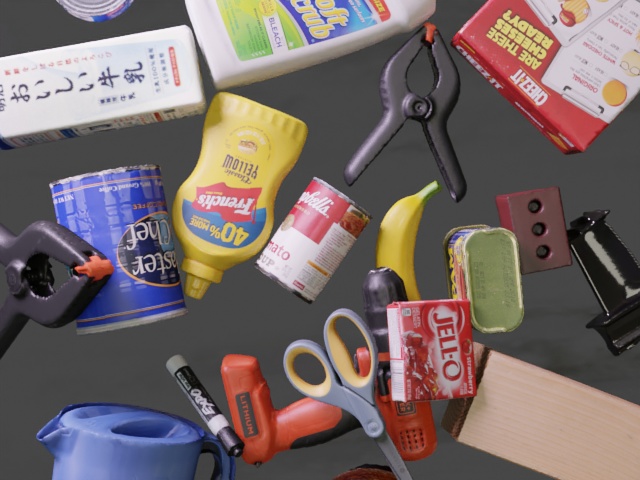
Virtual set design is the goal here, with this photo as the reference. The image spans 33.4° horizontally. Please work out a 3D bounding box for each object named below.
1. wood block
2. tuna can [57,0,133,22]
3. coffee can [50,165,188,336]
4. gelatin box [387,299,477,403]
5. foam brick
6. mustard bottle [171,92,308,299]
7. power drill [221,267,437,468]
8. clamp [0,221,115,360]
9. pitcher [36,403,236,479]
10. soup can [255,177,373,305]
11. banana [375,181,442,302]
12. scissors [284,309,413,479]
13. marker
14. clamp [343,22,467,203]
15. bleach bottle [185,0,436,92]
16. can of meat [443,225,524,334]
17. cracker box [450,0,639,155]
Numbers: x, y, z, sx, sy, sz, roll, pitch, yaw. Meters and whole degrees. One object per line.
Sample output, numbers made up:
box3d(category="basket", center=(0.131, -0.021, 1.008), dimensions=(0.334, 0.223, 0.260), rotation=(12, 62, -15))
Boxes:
box3d(category="wood block", center=(0.231, 0.177, 1.010), dimensions=(0.206, 0.090, 0.091), rotation=(21, 89, -3))
box3d(category="tuna can", center=(-0.215, -0.252, 1.012), dimensions=(0.086, 0.034, 0.086), rotation=(0, 90, -3))
box3d(category="coffee can", center=(-0.184, 0.009, 0.980), dimensions=(0.102, 0.103, 0.140), rotation=(-10, 90, -3))
box3d(category="gelatin box", center=(0.100, 0.098, 0.954), dimensions=(0.073, 0.030, 0.089), rotation=(-2, 86, -23))
box3d(category="foam brick", center=(0.205, -0.010, 1.026), dimensions=(0.053, 0.051, 0.078), rotation=(-11, 91, -3))
box3d(category="mustard bottle", center=(-0.087, -0.036, 1.008), dimensions=(0.096, 0.058, 0.191), rotation=(21, 90, -4))
box3d(category="power drill", center=(0.007, 0.128, 0.996), dimensions=(0.188, 0.057, 0.184), rotation=(-11, 95, 7))
box3d(category="clamp", center=(-0.263, 0.044, 0.959), dimensions=(0.210, 0.036, 0.164), rotation=(1, 97, 38))
box3d(category="pitcher", center=(-0.179, 0.278, 0.977), dimensions=(0.149, 0.144, 0.243), rotation=(11, 93, 17))
box3d(category="soup can", center=(-0.007, 0.001, 1.007), dimensions=(0.068, 0.068, 0.102), rotation=(35, 88, -3))
box3d(category="banana", center=(0.089, 0.045, 1.020), dimensions=(0.070, 0.037, 0.198), rotation=(-3, 98, 20))
box3d(category="scissors", center=(0.029, 0.162, 0.954), dimensions=(0.096, 0.016, 0.202), rotation=(-13, 93, 17))
box3d(category="marker", center=(-0.106, 0.155, 0.995), dimensions=(0.020, 0.020, 0.121), rotation=(-40, 58, -2))
box3d(category="clamp", center=(0.101, -0.118, 1.028), dimensions=(0.120, 0.039, 0.171), rotation=(17, 93, -12))
box3d(category="bleach bottle", center=(0.006, -0.224, 1.011), dimensions=(0.250, 0.068, 0.102), rotation=(-19, 91, -5))
box3d(category="can of meat", center=(0.155, 0.037, 1.008), dimensions=(0.057, 0.084, 0.102), rotation=(-6, 91, -4))
box3d(category="cracker box", center=(0.257, -0.213, 1.019), dimensions=(0.164, 0.072, 0.213), rotation=(44, 89, -1))
